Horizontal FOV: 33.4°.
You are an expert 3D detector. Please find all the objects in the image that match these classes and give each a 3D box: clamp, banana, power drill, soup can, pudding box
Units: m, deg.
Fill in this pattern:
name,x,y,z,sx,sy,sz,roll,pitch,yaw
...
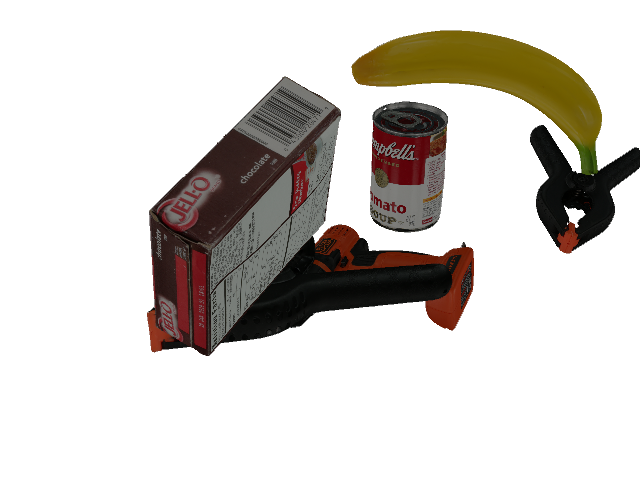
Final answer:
name,x,y,z,sx,sy,sz,roll,pitch,yaw
clamp,0.259,-0.059,1.109,0.120,0.039,0.171,17,45,19
banana,0.123,-0.111,0.756,0.197,0.069,0.037,21,-2,-8
power drill,0.058,0.045,1.124,0.188,0.057,0.184,8,31,20
clamp,-0.022,0.038,0.747,0.165,0.036,0.209,8,19,43
soup can,0.080,-0.067,0.980,0.068,0.102,0.068,0,32,0
pudding box,-0.036,-0.011,0.524,0.039,0.113,0.090,31,-35,16
